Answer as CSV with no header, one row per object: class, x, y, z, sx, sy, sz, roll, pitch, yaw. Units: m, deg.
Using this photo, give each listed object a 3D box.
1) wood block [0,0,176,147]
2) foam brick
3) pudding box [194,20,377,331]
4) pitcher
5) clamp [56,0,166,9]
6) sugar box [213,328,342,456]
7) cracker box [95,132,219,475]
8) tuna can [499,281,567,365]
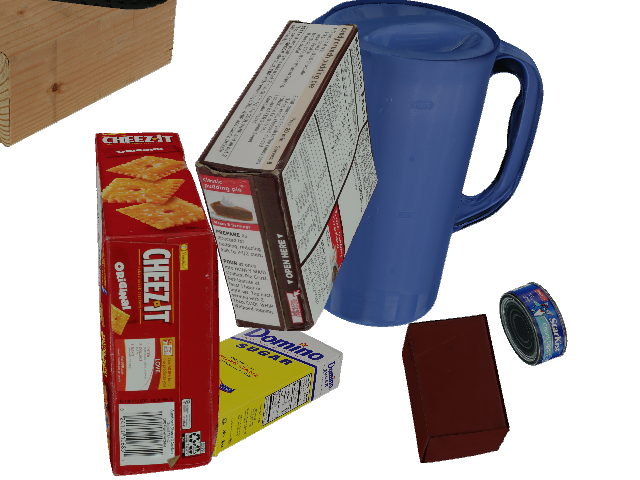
wood block,-0.228,-0.176,0.942,0.090,0.091,0.205,29,42,20
foam brick,0.084,0.093,0.674,0.051,0.078,0.053,-6,-27,-4
pudding box,-0.010,-0.030,0.466,0.039,0.090,0.113,4,42,18
pitcher,0.065,-0.056,0.836,0.144,0.243,0.149,-21,39,-38
clamp,-0.086,-0.201,0.696,0.210,0.164,0.036,-32,-15,-10
sugar box,-0.069,0.128,0.969,0.093,0.048,0.175,23,30,32
cracker box,-0.116,0.032,0.733,0.072,0.164,0.214,-2,22,-12
tuna can,0.227,0.090,1.149,0.033,0.086,0.086,-19,5,-14
